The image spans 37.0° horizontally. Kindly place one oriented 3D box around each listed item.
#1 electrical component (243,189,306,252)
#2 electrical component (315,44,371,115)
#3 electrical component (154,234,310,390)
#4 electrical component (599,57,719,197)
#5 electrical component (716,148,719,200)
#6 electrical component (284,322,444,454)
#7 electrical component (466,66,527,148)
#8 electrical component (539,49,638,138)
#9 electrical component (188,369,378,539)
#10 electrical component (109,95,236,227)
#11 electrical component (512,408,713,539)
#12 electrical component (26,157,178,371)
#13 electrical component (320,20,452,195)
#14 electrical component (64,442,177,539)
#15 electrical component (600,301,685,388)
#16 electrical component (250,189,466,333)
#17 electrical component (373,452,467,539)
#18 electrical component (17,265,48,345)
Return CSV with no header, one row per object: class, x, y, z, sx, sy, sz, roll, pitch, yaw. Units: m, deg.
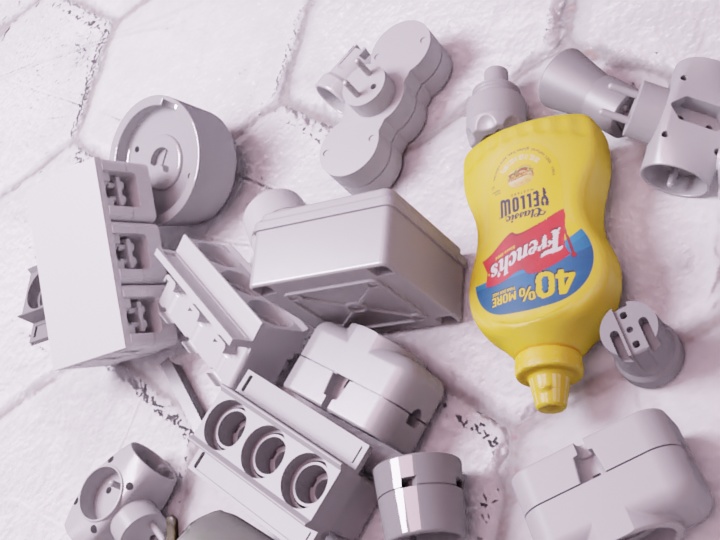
electrical component,-0.058,-0.029,0.816,0.055,0.055,0.047,-39,46,10
electrical component,-0.006,-0.151,0.858,0.040,0.040,0.046,32,79,41
electrical component,-0.098,0.034,0.796,0.121,0.079,0.063,44,113,41
electrical component,0.191,-0.095,0.676,0.079,0.043,0.077,20,75,7
electrical component,0.236,-0.072,0.610,0.048,0.099,0.099,10,70,24
electrical component,0.005,0.074,0.714,0.095,0.054,0.059,23,79,40
electrical component,0.097,-0.116,0.764,0.043,0.043,0.062,-13,57,28
electrical component,0.159,-0.117,0.725,0.044,0.044,0.065,-51,54,0
electrical component,-0.048,0.129,0.714,0.121,0.063,0.078,26,81,40
electrical component,-0.152,-0.088,0.900,0.108,0.060,0.108,-2,86,37
electrical component,0.140,0.127,0.593,0.095,0.054,0.059,-31,52,17
electrical component,-0.204,-0.003,0.857,0.089,0.062,0.150,-18,79,35
electrical component,0.011,-0.130,0.810,0.052,0.074,0.138,19,77,39
electrical component,-0.166,0.178,0.779,0.077,0.044,0.079,-50,49,0
electrical component,0.164,0.043,0.628,0.040,0.046,0.040,-16,57,25
electrical component,0.000,0.000,0.723,0.109,0.109,0.056,-10,63,30
electrical component,0.038,0.142,0.655,0.055,0.055,0.047,-20,59,24
electrical component,-0.246,0.026,0.905,0.042,0.064,0.081,-18,56,36
